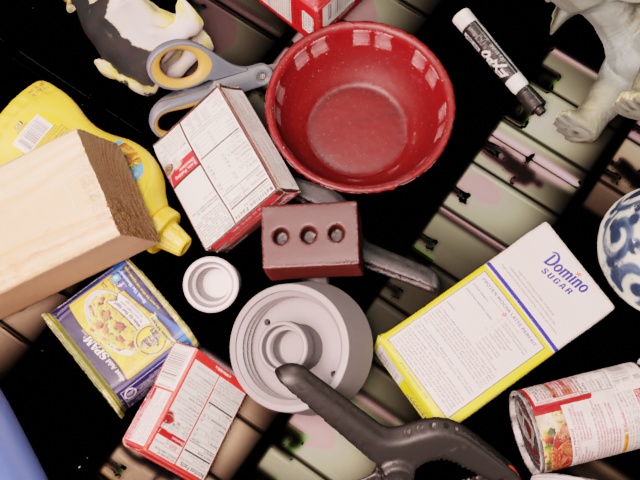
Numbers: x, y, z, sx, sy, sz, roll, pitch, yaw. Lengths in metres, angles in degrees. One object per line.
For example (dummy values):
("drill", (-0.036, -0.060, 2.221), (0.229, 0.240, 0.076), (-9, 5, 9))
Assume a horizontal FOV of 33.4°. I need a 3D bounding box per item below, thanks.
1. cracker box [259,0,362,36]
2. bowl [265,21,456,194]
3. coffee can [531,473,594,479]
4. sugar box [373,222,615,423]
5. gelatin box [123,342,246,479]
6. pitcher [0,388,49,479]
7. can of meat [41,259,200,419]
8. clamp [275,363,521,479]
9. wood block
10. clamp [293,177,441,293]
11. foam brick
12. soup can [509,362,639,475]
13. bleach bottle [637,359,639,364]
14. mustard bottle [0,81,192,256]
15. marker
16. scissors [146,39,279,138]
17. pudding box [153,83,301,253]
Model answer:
("cracker box", (-0.028, -0.305, 0.983), (0.214, 0.072, 0.164), (40, 74, 13))
("bowl", (0.034, -0.106, 0.922), (0.162, 0.055, 0.162), (0, 71, -1))
("coffee can", (0.192, 0.252, 0.777), (0.103, 0.103, 0.140), (14, 72, 4))
("sugar box", (0.141, 0.072, 0.869), (0.176, 0.048, 0.093), (-32, 76, -14))
("gelatin box", (-0.103, 0.135, 0.829), (0.030, 0.073, 0.089), (11, 68, 41))
("pitcher", (-0.256, 0.217, 0.779), (0.144, 0.149, 0.243), (-28, 76, -27))
("can of meat", (-0.158, 0.076, 0.857), (0.084, 0.057, 0.102), (-38, 76, -15))
("clamp", (0.049, 0.185, 0.814), (0.209, 0.036, 0.165), (12, 108, -11))
("wood block", (-0.243, 0.003, 0.827), (0.206, 0.090, 0.090), (-25, 82, 9))
("clamp", (0.002, 0.020, 0.889), (0.120, 0.039, 0.171), (-43, 75, -13))
("foam brick", (-0.006, 0.001, 0.847), (0.078, 0.051, 0.053), (-4, 77, 8))
("soup can", (0.208, 0.139, 0.834), (0.102, 0.068, 0.068), (-13, 72, -6))
("bleach bottle", (0.361, 0.174, 0.830), (0.102, 0.068, 0.251), (-31, 77, -11))
("mustard bottle", (-0.188, -0.047, 0.897), (0.192, 0.058, 0.096), (34, 76, 10))
("marker", (0.163, -0.159, 0.962), (0.020, 0.020, 0.121), (-33, 75, -12))
("scissors", (-0.065, -0.157, 0.931), (0.201, 0.096, 0.016), (-31, 35, -9))
("pudding box", (-0.080, -0.059, 0.890), (0.090, 0.039, 0.113), (-38, 72, 25))
